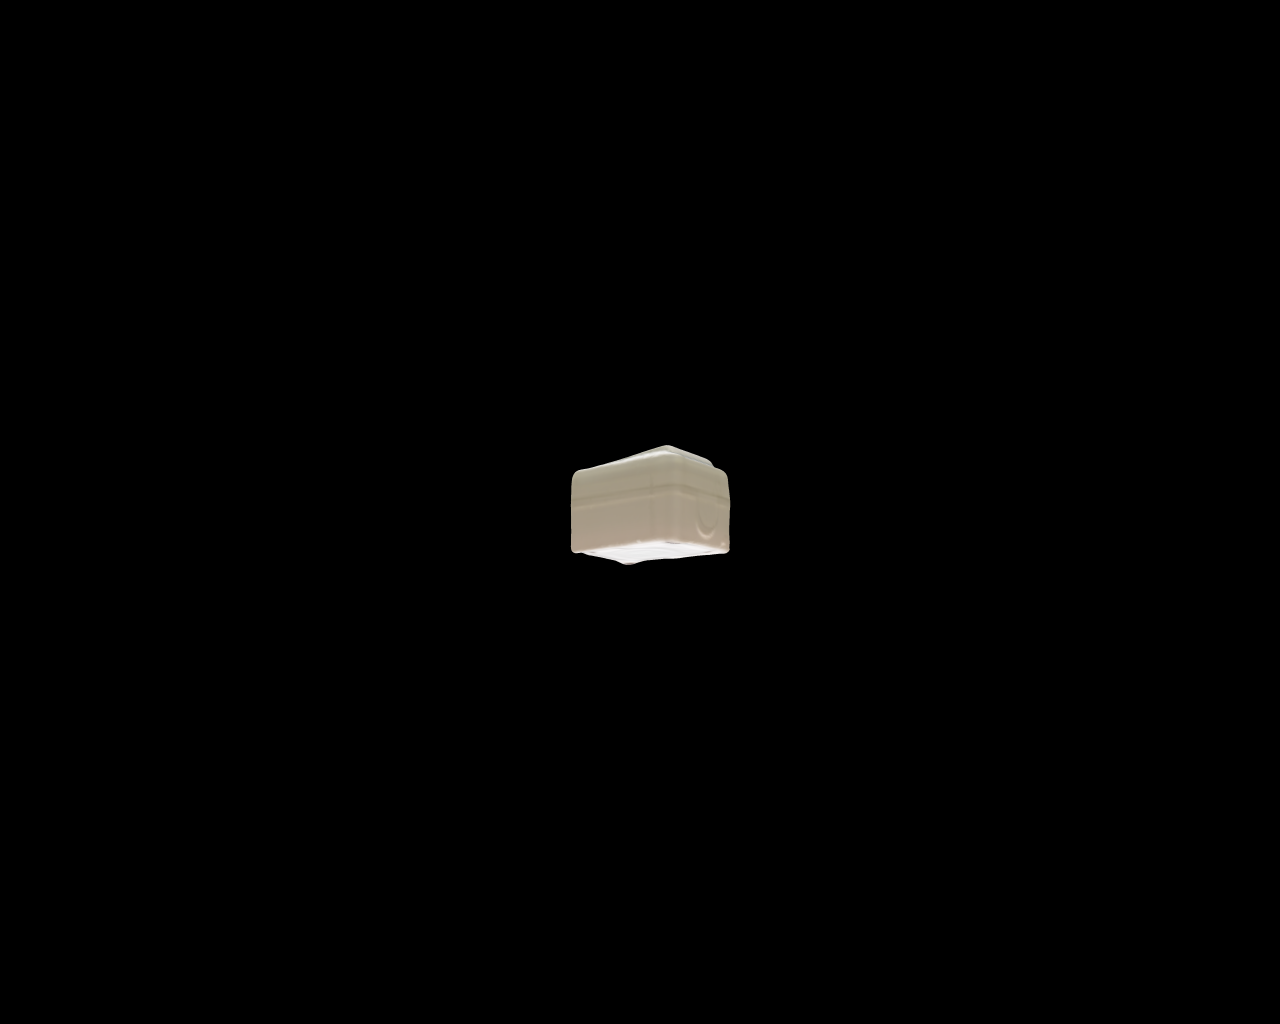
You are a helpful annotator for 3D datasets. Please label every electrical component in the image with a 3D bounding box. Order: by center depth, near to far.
[{"bbox_3d":[0.001,-0.003,0.650,0.096,0.061,0.062,-8,-14,35],"label":"electrical component"}]
